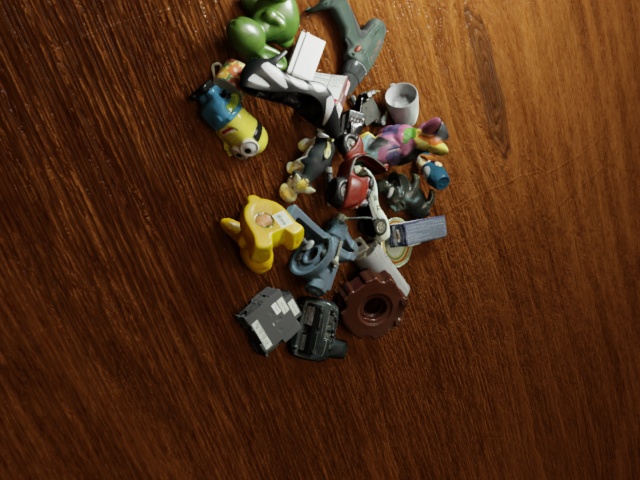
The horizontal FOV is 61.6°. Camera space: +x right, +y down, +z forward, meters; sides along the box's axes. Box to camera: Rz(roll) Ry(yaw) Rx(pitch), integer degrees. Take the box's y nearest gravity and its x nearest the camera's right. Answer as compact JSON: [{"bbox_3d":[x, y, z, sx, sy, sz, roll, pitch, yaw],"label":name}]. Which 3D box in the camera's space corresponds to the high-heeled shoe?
[{"bbox_3d":[-0.056,-0.273,1.102,0.248,0.086,0.145,51,59,-25],"label":"high-heeled shoe"}]

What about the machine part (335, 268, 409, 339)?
[{"bbox_3d":[0.127,0.159,1.309,0.179,0.056,0.179,-5,113,-12],"label":"machine part"}]

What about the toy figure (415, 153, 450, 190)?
[{"bbox_3d":[0.292,-0.191,1.422,0.057,0.155,0.064,26,115,-34],"label":"toy figure"}]

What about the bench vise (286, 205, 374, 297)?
[{"bbox_3d":[-0.010,-0.003,1.207,0.240,0.129,0.223,44,64,-34],"label":"bench vise"}]

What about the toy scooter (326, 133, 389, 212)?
[{"bbox_3d":[0.092,-0.144,1.226,0.135,0.075,0.183,15,82,-26],"label":"toy scooter"}]

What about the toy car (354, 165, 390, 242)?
[{"bbox_3d":[0.117,-0.088,1.324,0.056,0.074,0.201,-28,108,-29],"label":"toy car"}]

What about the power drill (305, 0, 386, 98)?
[{"bbox_3d":[0.059,-0.477,1.262,0.207,0.086,0.232,47,64,-25],"label":"power drill"}]

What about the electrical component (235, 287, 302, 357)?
[{"bbox_3d":[-0.105,0.171,1.177,0.134,0.058,0.114,-38,115,-30],"label":"electrical component"}]

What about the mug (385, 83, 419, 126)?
[{"bbox_3d":[0.207,-0.342,1.378,0.081,0.110,0.107,-30,147,-3],"label":"mug"}]

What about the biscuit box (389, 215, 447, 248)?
[{"bbox_3d":[0.261,-0.023,1.423,0.202,0.059,0.062,-10,92,-46],"label":"biscuit box"}]

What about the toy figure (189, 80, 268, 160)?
[{"bbox_3d":[-0.178,-0.244,1.091,0.089,0.082,0.180,-51,117,-22],"label":"toy figure"}]

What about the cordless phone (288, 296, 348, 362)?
[{"bbox_3d":[0.018,0.216,1.271,0.184,0.089,0.146,20,79,-47],"label":"cordless phone"}]

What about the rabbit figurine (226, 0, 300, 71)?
[{"bbox_3d":[-0.129,-0.425,1.103,0.170,0.121,0.158,-48,139,-38],"label":"rabbit figurine"}]

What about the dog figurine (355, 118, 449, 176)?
[{"bbox_3d":[0.201,-0.228,1.294,0.191,0.219,0.108,-24,103,-35],"label":"dog figurine"}]

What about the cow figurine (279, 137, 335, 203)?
[{"bbox_3d":[-0.024,-0.156,1.198,0.068,0.098,0.167,39,64,-32],"label":"cow figurine"}]

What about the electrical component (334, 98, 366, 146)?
[{"bbox_3d":[0.073,-0.283,1.278,0.048,0.075,0.119,9,90,-26],"label":"electrical component"}]

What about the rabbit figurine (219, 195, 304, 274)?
[{"bbox_3d":[-0.133,0.001,1.103,0.162,0.173,0.122,41,57,18],"label":"rabbit figurine"}]

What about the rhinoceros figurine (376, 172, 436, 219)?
[{"bbox_3d":[0.219,-0.118,1.408,0.190,0.073,0.112,25,87,-37],"label":"rhinoceros figurine"}]

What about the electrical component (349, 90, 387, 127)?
[{"bbox_3d":[0.124,-0.325,1.338,0.078,0.045,0.102,-37,113,-32],"label":"electrical component"}]

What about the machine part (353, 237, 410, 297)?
[{"bbox_3d":[0.155,0.082,1.357,0.079,0.079,0.243,-50,119,-25],"label":"machine part"}]
